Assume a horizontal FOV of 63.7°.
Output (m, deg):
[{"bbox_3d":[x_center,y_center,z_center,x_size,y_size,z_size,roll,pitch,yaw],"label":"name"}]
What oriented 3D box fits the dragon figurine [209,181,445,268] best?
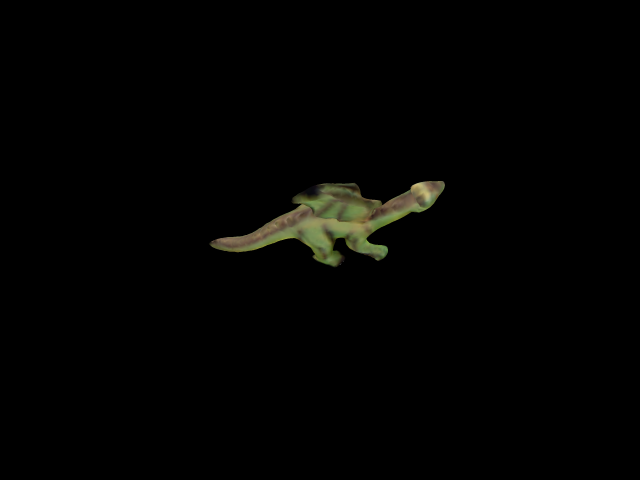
[{"bbox_3d":[0.003,-0.043,0.850,0.410,0.124,0.238,-8,-22,-3],"label":"dragon figurine"}]
